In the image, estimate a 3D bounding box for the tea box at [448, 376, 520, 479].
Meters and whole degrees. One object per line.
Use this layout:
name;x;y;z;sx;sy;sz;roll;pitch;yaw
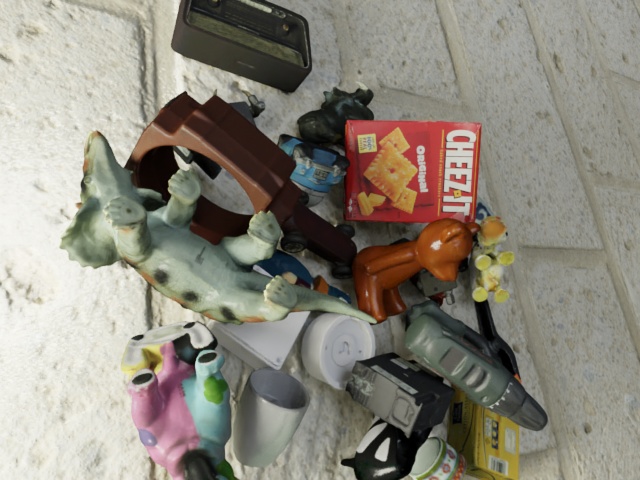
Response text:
tea box;0.269;0.296;0.881;0.098;0.068;0.169;28;55;-20

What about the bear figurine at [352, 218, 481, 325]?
bear figurine;0.152;0.045;0.819;0.120;0.196;0.132;-7;82;-62

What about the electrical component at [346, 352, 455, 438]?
electrical component;0.119;0.211;0.755;0.134;0.115;0.058;7;108;-51

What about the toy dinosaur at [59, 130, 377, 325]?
toy dinosaur;-0.144;0.030;0.647;0.405;0.192;0.131;36;56;-9

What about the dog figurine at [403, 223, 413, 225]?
dog figurine;0.190;-0.137;1.021;0.172;0.121;0.190;58;39;-7

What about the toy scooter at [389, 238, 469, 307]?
toy scooter;0.207;0.043;0.954;0.184;0.075;0.135;-23;82;-35

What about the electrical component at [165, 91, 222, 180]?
electrical component;-0.181;-0.149;0.790;0.119;0.075;0.048;43;53;-4

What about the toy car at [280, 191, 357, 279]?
toy car;-0.002;-0.003;0.830;0.202;0.053;0.089;32;48;-50

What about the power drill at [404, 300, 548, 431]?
power drill;0.216;0.181;0.820;0.232;0.086;0.207;35;12;-11

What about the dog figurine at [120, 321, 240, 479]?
dog figurine;-0.152;0.224;0.625;0.108;0.192;0.219;-14;107;-19

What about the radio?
radio;-0.128;-0.350;0.917;0.229;0.073;0.131;13;63;-28

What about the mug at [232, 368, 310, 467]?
mug;-0.075;0.222;0.680;0.081;0.110;0.107;16;104;-33

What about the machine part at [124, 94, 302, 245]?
machine part;-0.140;-0.073;0.701;0.201;0.201;0.087;40;50;-11

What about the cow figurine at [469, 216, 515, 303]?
cow figurine;0.307;0.024;0.976;0.068;0.167;0.098;-1;25;3

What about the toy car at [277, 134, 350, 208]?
toy car;-0.020;-0.102;0.850;0.109;0.162;0.102;14;105;-21

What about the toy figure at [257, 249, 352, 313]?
toy figure;-0.024;0.066;0.803;0.154;0.058;0.064;33;33;-12

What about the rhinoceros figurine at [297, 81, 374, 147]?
rhinoceros figurine;0.035;-0.219;0.970;0.112;0.073;0.190;47;53;7

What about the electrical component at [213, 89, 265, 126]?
electrical component;-0.136;-0.198;0.861;0.102;0.045;0.078;-10;73;-35

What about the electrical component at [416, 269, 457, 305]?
electrical component;0.192;0.067;0.893;0.063;0.021;0.094;-18;95;-5

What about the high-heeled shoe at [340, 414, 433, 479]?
high-heeled shoe;0.132;0.265;0.759;0.249;0.145;0.086;-24;84;-36
